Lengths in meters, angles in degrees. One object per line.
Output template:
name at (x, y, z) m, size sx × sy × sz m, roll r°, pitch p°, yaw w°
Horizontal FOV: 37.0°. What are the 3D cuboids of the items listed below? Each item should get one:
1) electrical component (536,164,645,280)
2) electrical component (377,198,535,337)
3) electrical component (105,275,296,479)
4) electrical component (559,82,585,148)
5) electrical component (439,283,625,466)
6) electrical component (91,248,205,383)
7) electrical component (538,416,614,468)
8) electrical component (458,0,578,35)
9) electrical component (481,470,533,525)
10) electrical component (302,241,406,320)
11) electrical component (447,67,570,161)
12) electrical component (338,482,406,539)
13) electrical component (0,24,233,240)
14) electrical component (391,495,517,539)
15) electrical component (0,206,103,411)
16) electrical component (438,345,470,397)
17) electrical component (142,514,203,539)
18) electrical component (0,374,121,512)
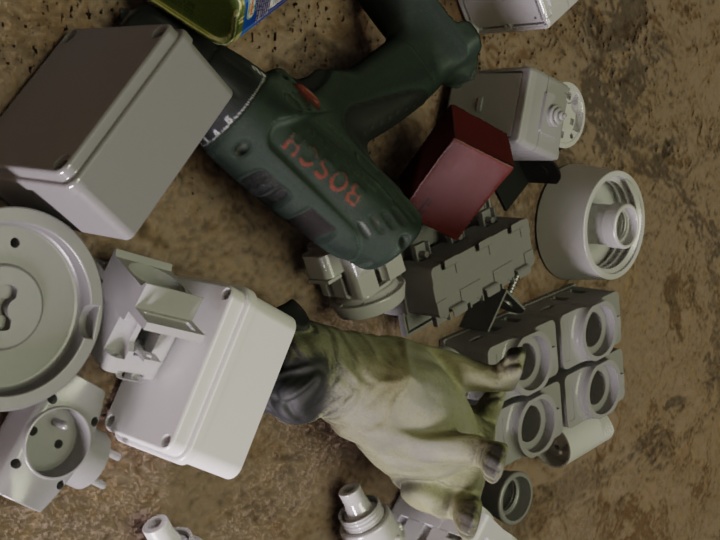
electrical component at (0.217, -0.042, 0.976) m, size 0.108 × 0.060 × 0.108 m, roll -7°, pitch 101°, yaw -43°
electrical component at (0.078, -0.005, 0.847) m, size 0.121 × 0.063 × 0.078 m, roll -27°, pitch 113°, yaw -39°
electrical component at (-0.101, 0.065, 0.675) m, size 0.057 × 0.078 × 0.113 m, roll 33°, pitch 72°, yaw -44°
electrical component at (0.157, -0.132, 0.917) m, size 0.055 × 0.047 × 0.055 m, roll -7°, pitch 100°, yaw -43°
electrical component at (0.159, 0.088, 0.938) m, size 0.186 × 0.060 × 0.105 m, roll -19°, pitch 108°, yaw -41°
electrical component at (-0.134, 0.029, 0.645) m, size 0.042 × 0.081 × 0.063 m, roll 20°, pitch 105°, yaw -43°
electrical component at (0.202, 0.149, 0.999) m, size 0.081 × 0.043 × 0.043 m, roll -18°, pitch 108°, yaw -41°
electrical component at (0.128, -0.228, 0.842) m, size 0.061 × 0.096 × 0.061 m, roll -45°, pitch 123°, yaw -30°
electrical component at (0.105, 0.182, 0.895) m, size 0.044 × 0.065 × 0.044 m, roll -7°, pitch 100°, yaw -43°
electrical component at (0.000, 0.000, 0.778) m, size 0.078 × 0.058 × 0.057 m, roll -32°, pitch 114°, yaw -37°
electrical component at (0.117, -0.123, 0.846) m, size 0.061 × 0.096 × 0.061 m, roll 15°, pitch 84°, yaw -44°
electrical component at (0.004, 0.190, 0.816) m, size 0.048 × 0.048 × 0.062 m, roll -38°, pitch 113°, yaw -34°
electrical component at (-0.144, -0.078, 0.594) m, size 0.056 × 0.109 × 0.108 m, roll 49°, pitch 63°, yaw -39°
electrical component at (0.094, 0.240, 0.875) m, size 0.150 × 0.089 × 0.061 m, roll 48°, pitch 63°, yaw -36°
electrical component at (-0.202, 0.018, 0.583) m, size 0.108 × 0.060 × 0.108 m, roll -7°, pitch 100°, yaw -43°
electrical component at (0.058, 0.093, 0.854) m, size 0.055 × 0.048 × 0.066 m, roll -38°, pitch 120°, yaw -25°
electrical component at (-0.120, 0.187, 0.696) m, size 0.043 × 0.043 × 0.062 m, roll -40°, pitch 120°, yaw -33°
electrical component at (-0.174, 0.104, 0.633) m, size 0.079 × 0.044 × 0.077 m, roll 40°, pitch 68°, yaw -40°
